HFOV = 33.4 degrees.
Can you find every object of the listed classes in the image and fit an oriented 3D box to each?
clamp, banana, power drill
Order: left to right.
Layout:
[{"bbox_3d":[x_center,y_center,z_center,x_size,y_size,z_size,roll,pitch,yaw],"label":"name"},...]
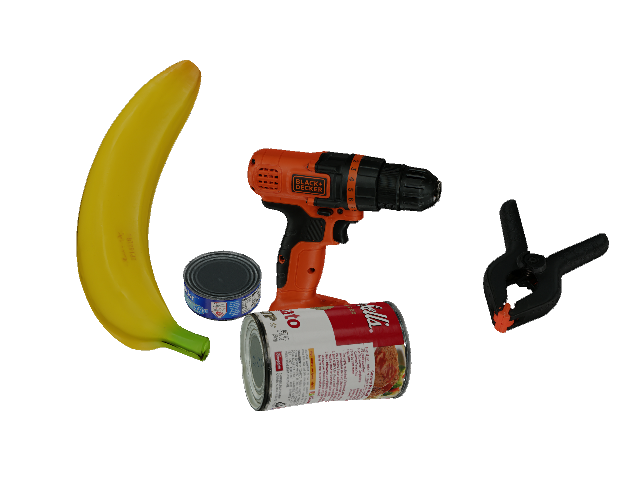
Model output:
[{"bbox_3d":[-0.096,-0.017,0.577,0.069,0.198,0.037,-3,-33,-5],"label":"banana"},{"bbox_3d":[0.019,0.007,1.021,0.185,0.188,0.057,9,20,17],"label":"power drill"},{"bbox_3d":[0.212,0.023,1.114,0.120,0.039,0.171,26,49,28],"label":"clamp"}]

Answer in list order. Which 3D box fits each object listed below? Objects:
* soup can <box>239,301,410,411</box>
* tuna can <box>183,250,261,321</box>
[{"bbox_3d":[0.002,0.079,0.729,0.102,0.068,0.069,-3,1,-18],"label":"soup can"},{"bbox_3d":[-0.108,0.050,1.175,0.086,0.034,0.086,2,36,-2],"label":"tuna can"}]
